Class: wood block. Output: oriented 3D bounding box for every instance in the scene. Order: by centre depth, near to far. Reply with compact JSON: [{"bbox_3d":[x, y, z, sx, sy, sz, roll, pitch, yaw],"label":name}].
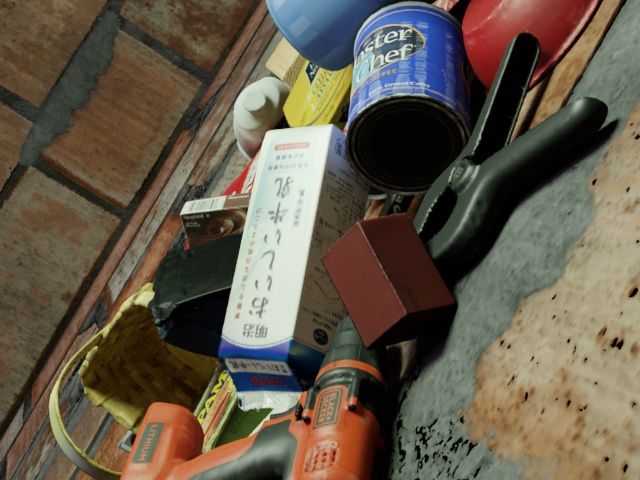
[{"bbox_3d":[-0.003,-0.236,1.428,0.090,0.090,0.206,-56,15,7],"label":"wood block"}]

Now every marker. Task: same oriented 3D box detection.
[{"bbox_3d":[0.057,-0.014,0.934,0.121,0.020,0.020,-63,15,-14],"label":"marker"}]

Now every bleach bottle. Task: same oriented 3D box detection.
[{"bbox_3d":[-0.075,-0.155,1.392,0.102,0.068,0.251,-49,-5,1],"label":"bleach bottle"}]

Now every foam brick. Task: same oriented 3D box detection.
[{"bbox_3d":[0.047,0.029,0.747,0.051,0.052,0.078,-45,63,42],"label":"foam brick"}]

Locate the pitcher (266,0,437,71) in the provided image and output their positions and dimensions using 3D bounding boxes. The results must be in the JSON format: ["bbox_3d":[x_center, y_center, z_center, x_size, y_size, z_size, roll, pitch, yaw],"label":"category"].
[{"bbox_3d":[0.062,-0.261,0.938,0.243,0.149,0.145,-36,28,27],"label":"pitcher"}]

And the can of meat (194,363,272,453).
[{"bbox_3d":[-0.072,0.160,0.946,0.102,0.057,0.084,-63,17,-14],"label":"can of meat"}]

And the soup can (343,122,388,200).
[{"bbox_3d":[0.056,-0.098,1.010,0.069,0.068,0.102,-37,25,55],"label":"soup can"}]

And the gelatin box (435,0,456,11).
[{"bbox_3d":[0.109,-0.200,1.106,0.089,0.030,0.073,-41,25,52],"label":"gelatin box"}]

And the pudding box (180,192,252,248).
[{"bbox_3d":[-0.084,-0.003,1.137,0.039,0.113,0.090,-78,-20,-59],"label":"pudding box"}]

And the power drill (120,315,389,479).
[{"bbox_3d":[-0.040,0.132,0.754,0.188,0.057,0.184,-20,28,22],"label":"power drill"}]

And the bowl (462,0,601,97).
[{"bbox_3d":[0.165,-0.193,0.865,0.162,0.055,0.162,-53,15,21],"label":"bowl"}]

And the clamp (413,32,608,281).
[{"bbox_3d":[0.118,-0.042,0.756,0.210,0.036,0.164,-59,18,13],"label":"clamp"}]

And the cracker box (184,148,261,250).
[{"bbox_3d":[-0.102,-0.013,1.350,0.214,0.072,0.164,-47,19,35],"label":"cracker box"}]

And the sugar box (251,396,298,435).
[{"bbox_3d":[-0.043,0.206,0.780,0.093,0.048,0.176,-50,19,30],"label":"sugar box"}]

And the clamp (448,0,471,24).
[{"bbox_3d":[0.173,-0.252,0.981,0.120,0.039,0.172,-65,16,-20],"label":"clamp"}]

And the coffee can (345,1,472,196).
[{"bbox_3d":[0.076,-0.121,0.897,0.103,0.102,0.140,-48,23,37],"label":"coffee can"}]
